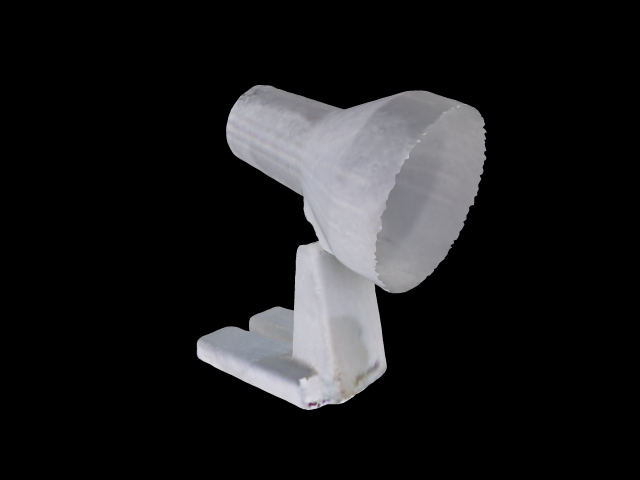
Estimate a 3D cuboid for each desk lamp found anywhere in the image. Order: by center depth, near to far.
[{"bbox_3d":[0.004,0.001,0.400,0.202,0.213,0.118,11,17,38],"label":"desk lamp"}]
